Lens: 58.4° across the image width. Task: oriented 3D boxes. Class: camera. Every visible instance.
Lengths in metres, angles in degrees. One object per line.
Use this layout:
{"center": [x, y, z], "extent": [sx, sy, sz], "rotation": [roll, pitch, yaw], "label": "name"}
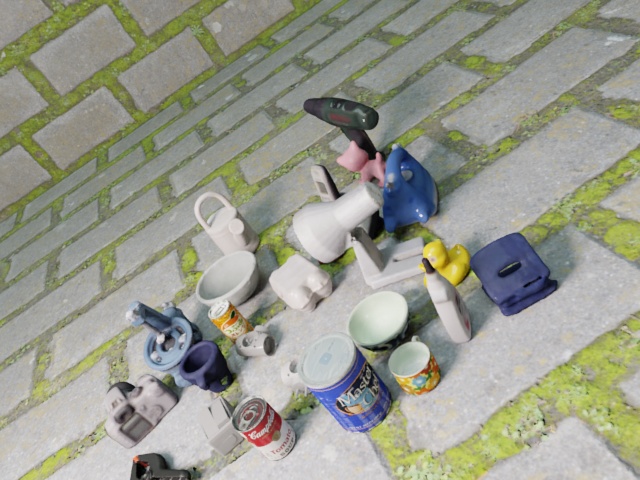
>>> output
{"center": [-0.399, 0.338, 1.211], "extent": [0.143, 0.101, 0.136], "rotation": [-44, 34, -15], "label": "camera"}

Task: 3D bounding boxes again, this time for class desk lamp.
{"center": [0.079, -0.009, 1.134], "extent": [0.203, 0.214, 0.118], "rotation": [-21, 35, 20], "label": "desk lamp"}

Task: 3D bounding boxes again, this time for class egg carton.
{"center": [-0.043, 0.093, 1.243], "extent": [0.107, 0.070, 0.149], "rotation": [-42, 34, -12], "label": "egg carton"}

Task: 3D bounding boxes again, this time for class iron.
{"center": [0.184, -0.140, 1.276], "extent": [0.118, 0.142, 0.258], "rotation": [-17, 37, 24], "label": "iron"}

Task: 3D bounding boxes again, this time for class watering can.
{"center": [-0.241, -0.042, 1.471], "extent": [0.172, 0.195, 0.101], "rotation": [-3, 44, 39], "label": "watering can"}

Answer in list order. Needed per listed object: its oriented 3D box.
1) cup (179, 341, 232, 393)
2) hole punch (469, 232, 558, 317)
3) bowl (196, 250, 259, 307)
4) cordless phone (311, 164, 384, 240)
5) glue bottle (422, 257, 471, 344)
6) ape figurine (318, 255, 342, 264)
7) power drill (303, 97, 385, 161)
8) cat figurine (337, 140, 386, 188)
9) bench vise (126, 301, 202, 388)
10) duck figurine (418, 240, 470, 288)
{"center": [-0.218, 0.271, 1.144], "extent": [0.091, 0.095, 0.117], "rotation": [-32, 33, 3], "label": "cup"}
{"center": [0.321, 0.055, 0.956], "extent": [0.108, 0.091, 0.101], "rotation": [-32, 33, 4], "label": "hole punch"}
{"center": [-0.207, 0.107, 1.361], "extent": [0.167, 0.075, 0.167], "rotation": [-23, 35, 17], "label": "bowl"}
{"center": [0.051, -0.085, 1.281], "extent": [0.147, 0.185, 0.094], "rotation": [14, 57, 49], "label": "cordless phone"}
{"center": [0.202, 0.091, 0.937], "extent": [0.037, 0.174, 0.078], "rotation": [-21, 36, 20], "label": "glue bottle"}
{"center": [0.012, 0.005, 1.287], "extent": [0.076, 0.092, 0.077], "rotation": [-39, 33, -8], "label": "ape figurine"}
{"center": [0.075, -0.280, 1.487], "extent": [0.228, 0.209, 0.076], "rotation": [12, 54, 48], "label": "power drill"}
{"center": [0.111, -0.195, 1.431], "extent": [0.127, 0.118, 0.067], "rotation": [5, 50, 44], "label": "cat figurine"}
{"center": [-0.349, 0.196, 1.238], "extent": [0.121, 0.220, 0.206], "rotation": [-41, 34, -10], "label": "bench vise"}
{"center": [0.226, 0.037, 1.066], "extent": [0.104, 0.086, 0.077], "rotation": [-41, 34, -9], "label": "duck figurine"}
